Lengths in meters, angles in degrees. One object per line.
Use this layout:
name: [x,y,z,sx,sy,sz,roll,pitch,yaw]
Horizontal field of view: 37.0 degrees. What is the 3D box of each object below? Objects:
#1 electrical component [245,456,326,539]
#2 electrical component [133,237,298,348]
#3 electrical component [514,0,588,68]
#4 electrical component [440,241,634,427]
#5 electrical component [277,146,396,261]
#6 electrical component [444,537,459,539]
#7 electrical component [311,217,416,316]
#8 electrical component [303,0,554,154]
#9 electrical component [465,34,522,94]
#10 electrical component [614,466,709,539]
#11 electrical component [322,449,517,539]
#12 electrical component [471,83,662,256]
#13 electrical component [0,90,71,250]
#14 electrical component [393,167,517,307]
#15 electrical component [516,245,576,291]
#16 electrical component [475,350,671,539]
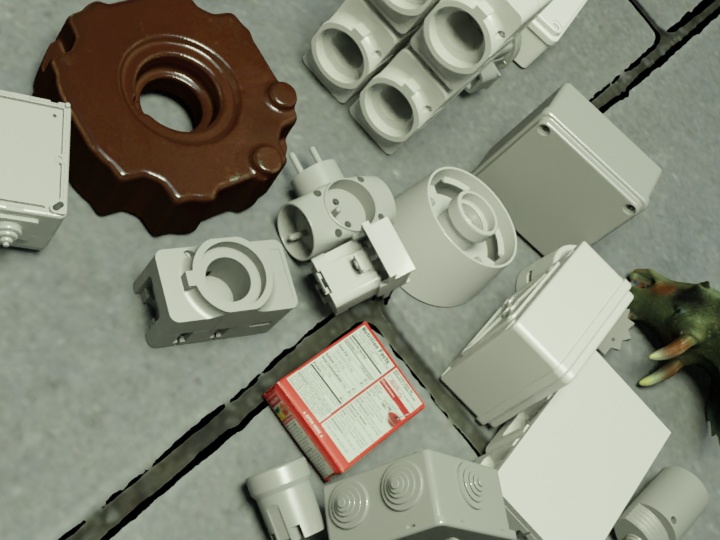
electrical component: [-0.045,0.145,0.673,0.040,0.040,0.046,-16,81,-35]
electrical component: [-0.092,0.013,0.700,0.089,0.056,0.050,-6,70,-32]
electrical component: [0.146,-0.257,0.971,0.109,0.056,0.108,41,53,-6]
electrical component: [0.127,0.047,0.777,0.056,0.108,0.109,46,53,1]
electrical component: [-0.025,-0.054,0.779,0.077,0.044,0.079,-22,79,-36]
electrical component: [0.032,0.214,0.613,0.089,0.150,0.062,50,53,0]
electrical component: [0.000,0.000,0.750,0.064,0.081,0.042,-28,80,-8]
electrical component: [0.043,-0.176,0.790,0.105,0.186,0.060,48,53,-1]
electrical component: [0.100,-0.194,0.913,0.057,0.058,0.078,-24,80,-33]
electrical component: [0.221,0.186,0.802,0.081,0.043,0.043,-33,85,-37]
electrical component: [0.035,0.151,0.671,0.100,0.100,0.048,26,47,-48]
electrical component: [0.162,-0.073,0.857,0.109,0.109,0.056,42,51,-6]
electrical component: [-0.216,-0.054,0.659,0.062,0.061,0.096,9,63,-28]
electrical component: [0.069,-0.027,0.824,0.099,0.064,0.099,25,45,-28]
electrical component: [0.160,0.012,0.851,0.055,0.047,0.055,13,61,-24]
electrical component: [0.142,0.140,0.768,0.089,0.062,0.150,47,53,-2]
